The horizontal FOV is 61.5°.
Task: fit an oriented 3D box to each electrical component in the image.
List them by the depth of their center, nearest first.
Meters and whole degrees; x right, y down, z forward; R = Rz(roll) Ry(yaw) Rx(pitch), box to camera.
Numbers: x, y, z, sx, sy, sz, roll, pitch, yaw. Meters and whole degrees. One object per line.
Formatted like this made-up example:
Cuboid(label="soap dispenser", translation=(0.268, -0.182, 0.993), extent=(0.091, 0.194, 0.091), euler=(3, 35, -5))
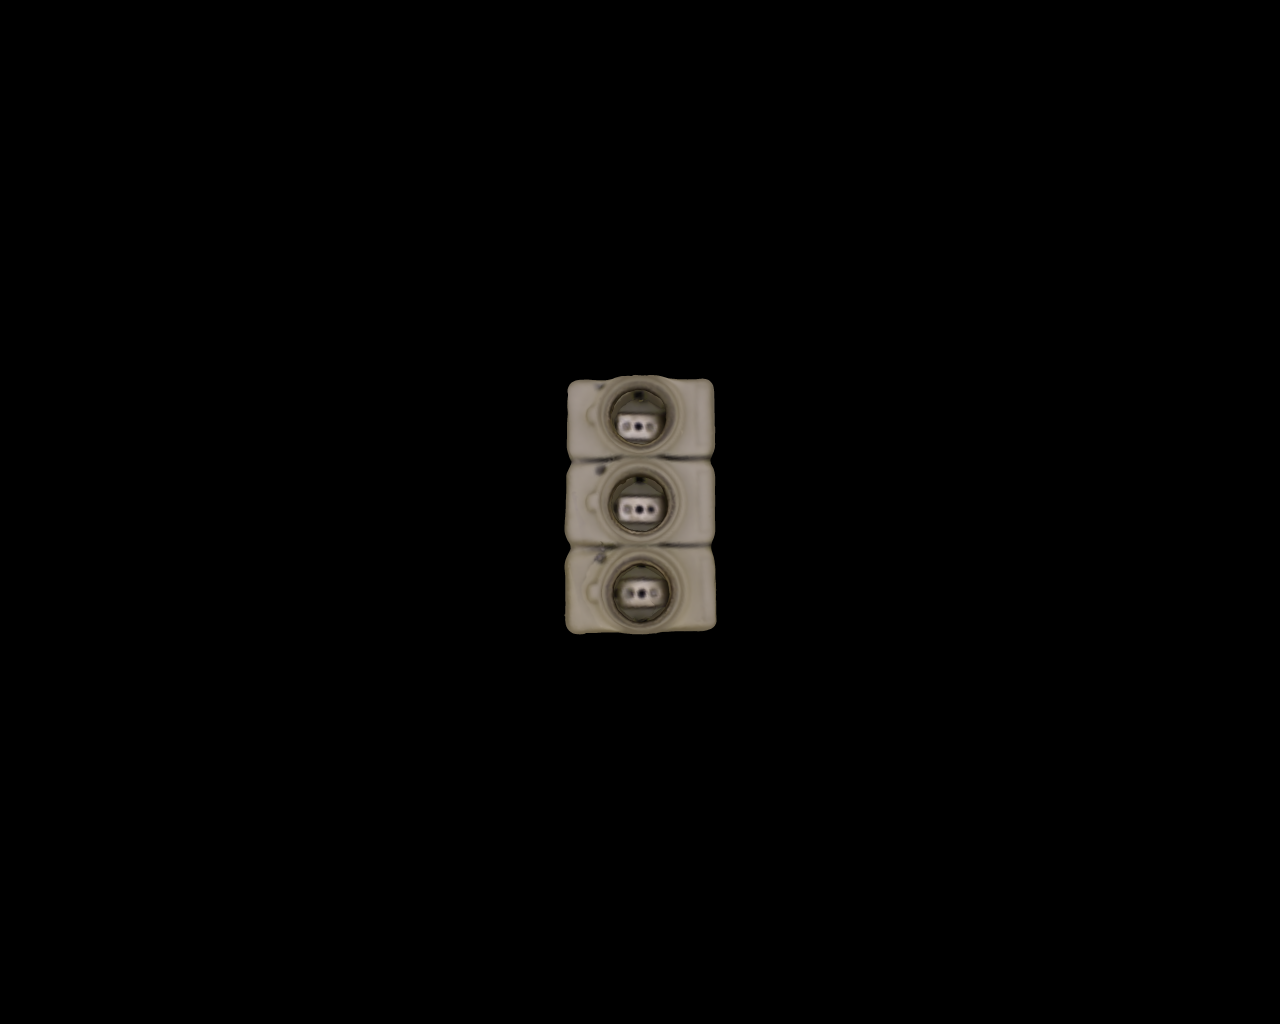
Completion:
Cuboid(label="electrical component", translation=(0.001, -0.003, 0.650), extent=(0.089, 0.150, 0.061), euler=(0, -7, 0))
